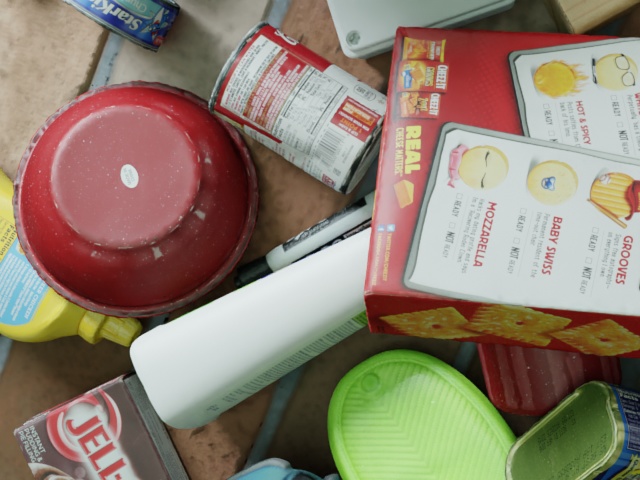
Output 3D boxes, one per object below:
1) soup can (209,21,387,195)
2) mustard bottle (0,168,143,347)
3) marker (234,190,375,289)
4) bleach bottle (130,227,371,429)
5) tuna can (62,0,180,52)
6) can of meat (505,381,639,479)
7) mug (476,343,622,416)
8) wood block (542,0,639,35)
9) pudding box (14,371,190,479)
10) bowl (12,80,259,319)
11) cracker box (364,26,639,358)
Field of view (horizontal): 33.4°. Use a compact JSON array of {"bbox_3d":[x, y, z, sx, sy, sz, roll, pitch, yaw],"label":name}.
[{"bbox_3d":[-0.009,-0.082,0.670,0.102,0.068,0.068,32,101,6],"label":"soup can"},{"bbox_3d":[-0.203,0.013,0.723,0.191,0.058,0.096,33,95,6],"label":"mustard bottle"},{"bbox_3d":[-0.005,0.001,0.703,0.121,0.020,0.020,-29,90,13],"label":"marker"},{"bbox_3d":[0.010,0.034,0.674,0.251,0.102,0.068,-29,81,6],"label":"bleach bottle"},{"bbox_3d":[-0.132,-0.156,0.678,0.086,0.086,0.034,34,99,6],"label":"tuna can"},{"bbox_3d":[0.168,0.128,0.608,0.083,0.057,0.102,16,133,-23],"label":"can of meat"},{"bbox_3d":[0.146,0.052,0.651,0.117,0.093,0.081,-16,99,-22],"label":"mug"},{"bbox_3d":[0.214,-0.202,0.602,0.206,0.090,0.090,-29,90,12],"label":"wood block"},{"bbox_3d":[-0.145,0.159,0.737,0.090,0.039,0.113,-27,90,12],"label":"pudding box"},{"bbox_3d":[-0.119,-0.034,0.675,0.162,0.055,0.162,0,78,-2],"label":"bowl"},{"bbox_3d":[0.138,-0.025,0.576,0.214,0.072,0.164,5,67,8],"label":"cracker box"}]
